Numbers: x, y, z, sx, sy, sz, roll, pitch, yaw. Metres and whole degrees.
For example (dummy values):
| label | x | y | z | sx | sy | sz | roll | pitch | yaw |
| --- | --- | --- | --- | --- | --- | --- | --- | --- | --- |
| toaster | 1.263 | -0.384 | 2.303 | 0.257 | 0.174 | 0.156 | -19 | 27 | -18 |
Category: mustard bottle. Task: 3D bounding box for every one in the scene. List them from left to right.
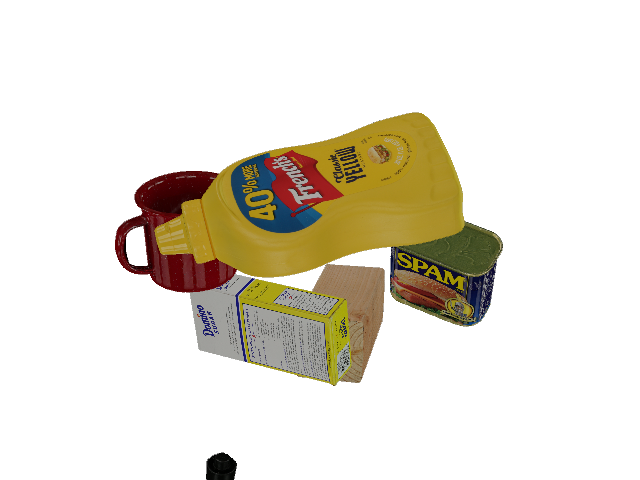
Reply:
| label | x | y | z | sx | sy | sz | roll | pitch | yaw |
| --- | --- | --- | --- | --- | --- | --- | --- | --- | --- |
| mustard bottle | -0.011 | -0.023 | 0.685 | 0.191 | 0.096 | 0.058 | -15 | -44 | -3 |

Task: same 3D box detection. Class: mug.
| label | x | y | z | sx | sy | sz | roll | pitch | yaw |
| --- | --- | --- | --- | --- | --- | --- | --- | --- | --- |
| mug | -0.126 | -0.003 | 0.946 | 0.117 | 0.081 | 0.093 | -18 | 32 | -29 |

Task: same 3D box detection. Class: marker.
| label | x | y | z | sx | sy | sz | roll | pitch | yaw |
| --- | --- | --- | --- | --- | --- | --- | --- | --- | --- |
| marker | -0.067 | 0.184 | 0.684 | 0.020 | 0.121 | 0.020 | 6 | 31 | -4 |

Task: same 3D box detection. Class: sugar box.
| label | x | y | z | sx | sy | sz | roll | pitch | yaw |
| --- | --- | --- | --- | --- | --- | --- | --- | --- | --- |
| sugar box | -0.055 | 0.092 | 1.161 | 0.176 | 0.093 | 0.048 | 14 | 35 | 27 |

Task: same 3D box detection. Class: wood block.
| label | x | y | z | sx | sy | sz | roll | pitch | yaw |
| --- | --- | --- | --- | --- | --- | --- | --- | --- | --- |
| wood block | 0.031 | 0.111 | 1.495 | 0.091 | 0.090 | 0.206 | 4 | 20 | 10 |

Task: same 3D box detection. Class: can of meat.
| label | x | y | z | sx | sy | sz | roll | pitch | yaw |
| --- | --- | --- | --- | --- | --- | --- | --- | --- | --- |
| can of meat | 0.113 | 0.026 | 0.993 | 0.102 | 0.084 | 0.057 | 22 | 53 | 20 |
